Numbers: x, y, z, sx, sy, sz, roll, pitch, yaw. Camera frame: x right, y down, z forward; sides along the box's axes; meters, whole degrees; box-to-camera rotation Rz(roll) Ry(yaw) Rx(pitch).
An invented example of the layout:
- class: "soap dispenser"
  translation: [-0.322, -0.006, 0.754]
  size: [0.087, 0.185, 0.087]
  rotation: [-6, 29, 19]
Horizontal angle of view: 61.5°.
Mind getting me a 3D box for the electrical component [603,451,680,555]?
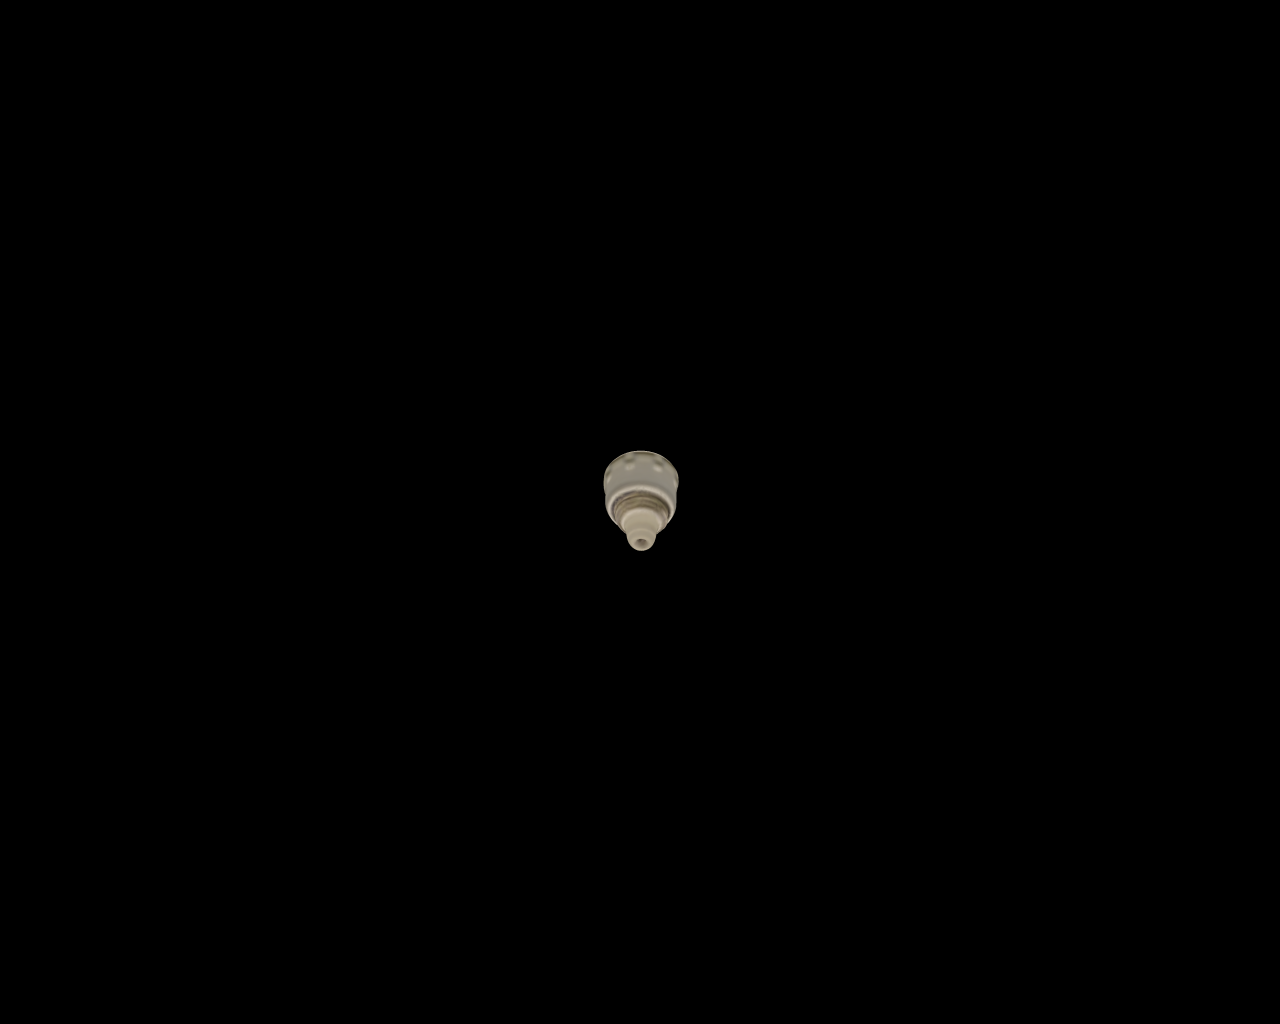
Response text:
- class: "electrical component"
  translation: [0.001, -0.003, 0.650]
  size: [0.048, 0.062, 0.048]
  rotation: [0, -44, 0]
